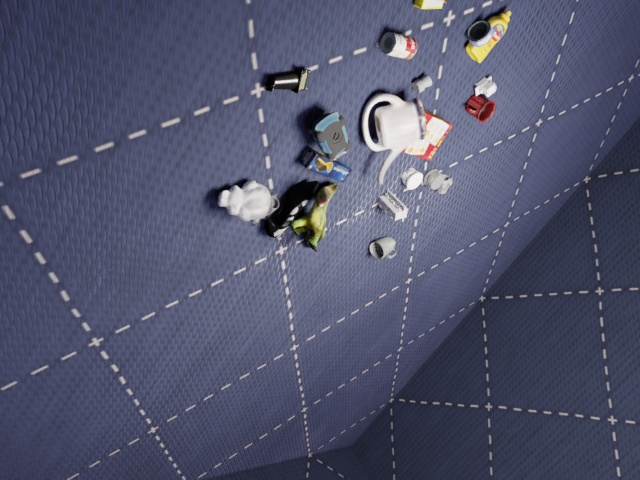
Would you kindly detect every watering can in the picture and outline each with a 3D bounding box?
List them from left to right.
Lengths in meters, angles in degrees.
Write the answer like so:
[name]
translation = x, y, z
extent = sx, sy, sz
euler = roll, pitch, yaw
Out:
[watering can]
translation = 0.266, -0.362, 1.804
extent = 0.224, 0.106, 0.340
euler = -15, 127, 2

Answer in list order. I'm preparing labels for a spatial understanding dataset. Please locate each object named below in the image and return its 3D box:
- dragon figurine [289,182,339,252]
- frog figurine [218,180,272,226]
[dragon figurine]
translation = 0.006, -0.093, 1.853
extent = 0.244, 0.122, 0.407
euler = -56, 175, -5
[frog figurine]
translation = -0.233, -0.128, 1.612
extent = 0.157, 0.123, 0.139
euler = 30, 71, -44
